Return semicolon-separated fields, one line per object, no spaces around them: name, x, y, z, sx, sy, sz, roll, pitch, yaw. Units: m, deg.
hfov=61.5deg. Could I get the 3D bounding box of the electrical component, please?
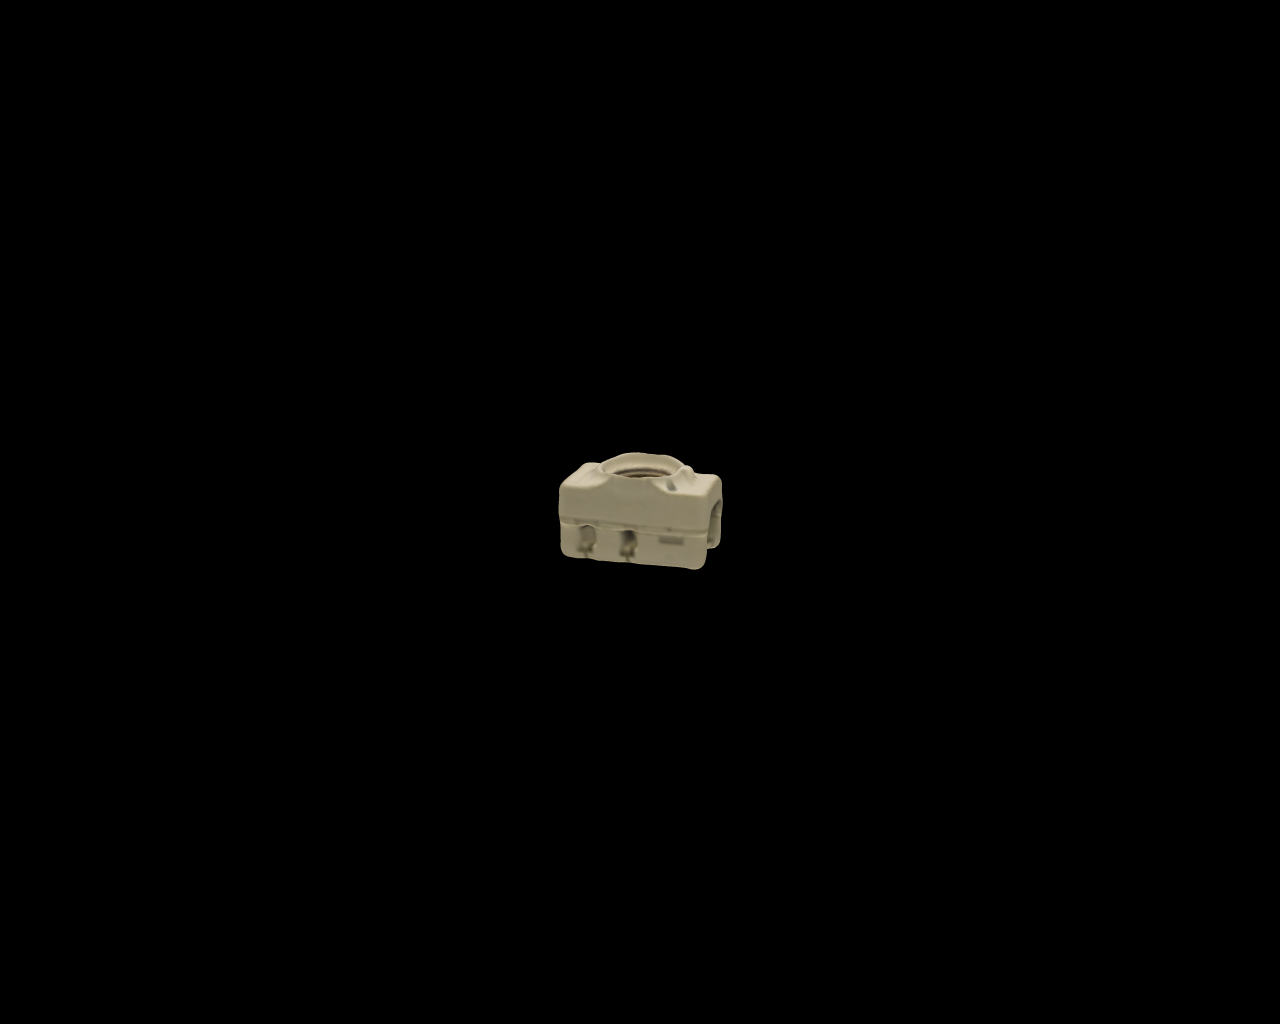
electrical component;0.001;-0.003;0.650;0.089;0.055;0.050;6;20;16
